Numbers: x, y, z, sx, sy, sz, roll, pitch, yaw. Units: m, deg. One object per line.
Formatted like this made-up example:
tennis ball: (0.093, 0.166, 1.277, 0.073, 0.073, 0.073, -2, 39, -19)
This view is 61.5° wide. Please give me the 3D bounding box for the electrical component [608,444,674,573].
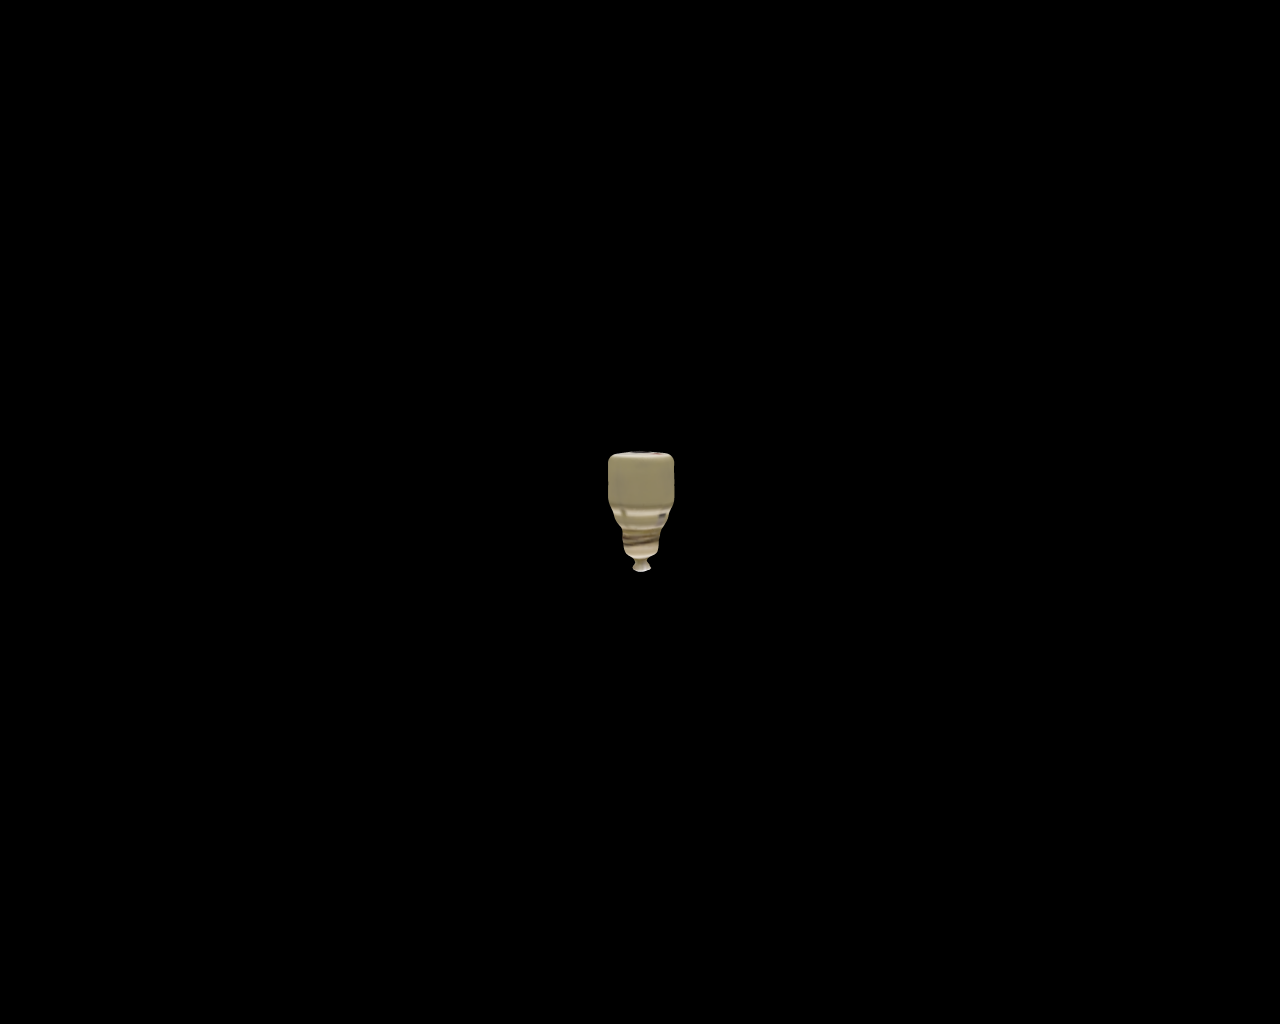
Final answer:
electrical component: (0.001, -0.003, 0.650, 0.040, 0.078, 0.040, 0, 7, 0)
